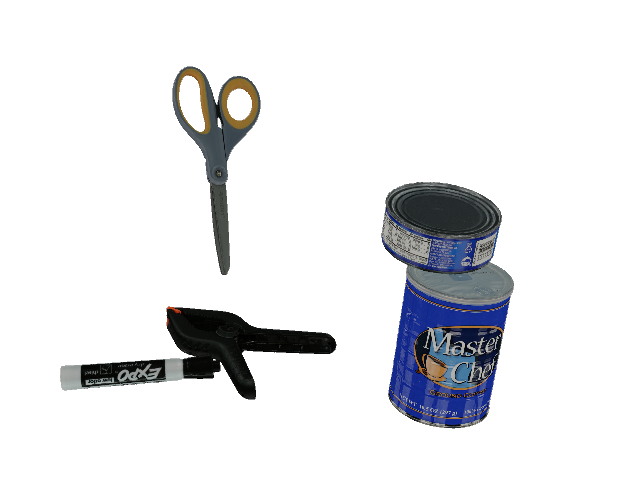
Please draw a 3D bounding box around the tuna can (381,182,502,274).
[{"bbox_3d":[0.088,-0.010,0.788,0.086,0.034,0.086,5,28,-3],"label":"tuna can"}]

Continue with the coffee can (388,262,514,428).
[{"bbox_3d":[0.126,0.096,1.042,0.103,0.140,0.103,6,23,-3],"label":"coffee can"}]

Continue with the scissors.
[{"bbox_3d":[-0.084,-0.075,1.029,0.096,0.202,0.016,-18,-3,-24],"label":"scissors"}]

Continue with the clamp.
[{"bbox_3d":[-0.109,0.124,1.263,0.210,0.036,0.164,15,23,26],"label":"clamp"}]

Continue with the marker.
[{"bbox_3d":[-0.138,0.101,0.820,0.121,0.020,0.020,-4,0,-5],"label":"marker"}]
